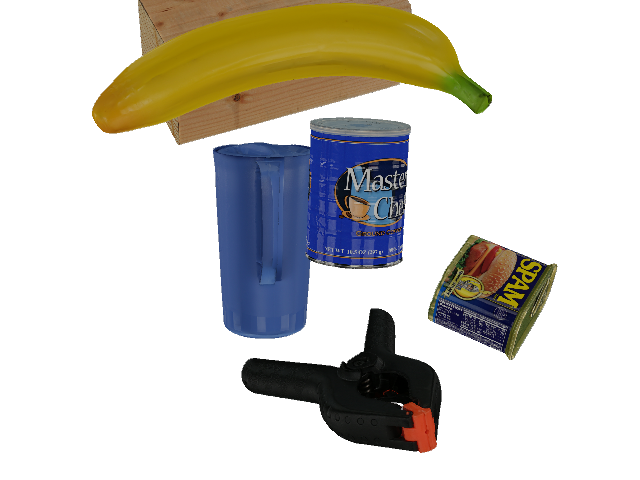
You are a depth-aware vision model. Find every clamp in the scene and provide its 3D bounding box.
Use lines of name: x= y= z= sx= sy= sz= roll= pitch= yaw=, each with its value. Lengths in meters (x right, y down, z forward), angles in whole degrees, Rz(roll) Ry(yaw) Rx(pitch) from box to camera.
clamp: x=0.018 y=0.097 z=0.712 sx=0.120 sy=0.039 sz=0.172 roll=-23 pitch=20 yaw=-9

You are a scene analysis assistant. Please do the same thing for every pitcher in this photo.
pitcher: x=-0.070 y=-0.001 z=1.356 sx=0.145 sy=0.243 sz=0.148 roll=10 pitch=15 yaw=37

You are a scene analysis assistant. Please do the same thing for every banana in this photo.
banana: x=-0.015 y=-0.090 z=0.536 sx=0.197 sy=0.037 sz=0.069 roll=-6 pitch=44 yaw=-8

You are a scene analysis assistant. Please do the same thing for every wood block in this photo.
wood block: x=-0.038 y=-0.165 z=0.896 sx=0.205 sy=0.090 sz=0.091 roll=-18 pitch=-36 yaw=-18

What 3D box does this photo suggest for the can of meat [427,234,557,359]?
can of meat: x=0.156 y=0.048 z=0.969 sx=0.084 sy=0.057 sz=0.102 roll=23 pitch=44 yaw=19

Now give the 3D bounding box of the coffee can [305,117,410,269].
coffee can: x=0.038 y=-0.051 z=1.098 sx=0.103 sy=0.140 sz=0.103 roll=2 pitch=13 yaw=-1
